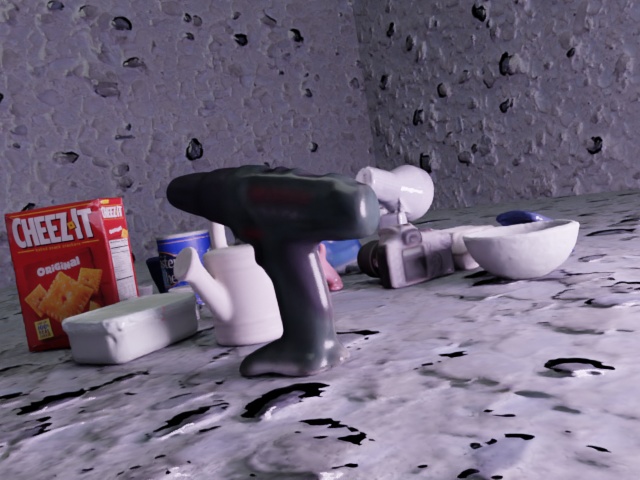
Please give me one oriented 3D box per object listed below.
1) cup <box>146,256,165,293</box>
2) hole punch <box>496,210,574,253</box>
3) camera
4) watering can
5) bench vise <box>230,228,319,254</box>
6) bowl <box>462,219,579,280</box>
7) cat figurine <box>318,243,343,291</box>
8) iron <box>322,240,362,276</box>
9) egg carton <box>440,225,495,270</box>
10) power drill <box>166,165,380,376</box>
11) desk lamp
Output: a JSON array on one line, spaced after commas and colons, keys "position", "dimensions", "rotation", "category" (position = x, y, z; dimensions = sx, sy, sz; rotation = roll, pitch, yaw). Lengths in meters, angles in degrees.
[{"position": [-0.313, 0.078, 1.251], "dimensions": [0.117, 0.095, 0.092], "rotation": [-8, 4, 8], "category": "cup"}, {"position": [0.378, -0.013, 1.012], "dimensions": [0.101, 0.091, 0.108], "rotation": [-11, 4, -23], "category": "hole punch"}, {"position": [0.138, 0.021, 1.001], "dimensions": [0.143, 0.101, 0.136], "rotation": [-11, 5, -31], "category": "camera"}, {"position": [-0.101, 0.029, 0.724], "dimensions": [0.100, 0.194, 0.173], "rotation": [-8, 4, 19], "category": "watering can"}, {"position": [-0.093, 0.005, 0.878], "dimensions": [0.207, 0.220, 0.122], "rotation": [-8, 4, 17], "category": "bench vise"}, {"position": [0.302, 0.018, 0.858], "dimensions": [0.167, 0.075, 0.167], "rotation": [-9, 4, 1], "category": "bowl"}, {"position": [-0.023, 0.039, 0.979], "dimensions": [0.067, 0.118, 0.128], "rotation": [-6, 5, 34], "category": "cat figurine"}, {"position": [0.011, 0.004, 1.232], "dimensions": [0.118, 0.141, 0.259], "rotation": [-8, 4, 18], "category": "iron"}, {"position": [0.263, 0.013, 1.062], "dimensions": [0.107, 0.069, 0.150], "rotation": [-10, 4, -19], "category": "egg carton"}, {"position": [-0.047, 0.024, 0.570], "dimensions": [0.229, 0.208, 0.076], "rotation": [-7, 4, 25], "category": "power drill"}, {"position": [0.149, -0.052, 1.207], "dimensions": [0.117, 0.213, 0.204], "rotation": [-5, 6, 44], "category": "desk lamp"}]
